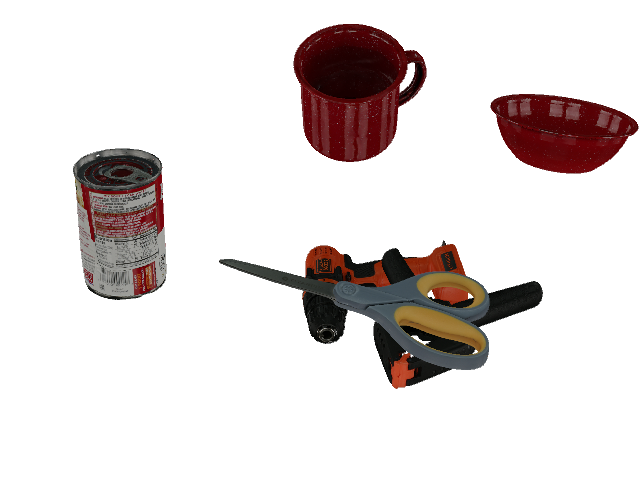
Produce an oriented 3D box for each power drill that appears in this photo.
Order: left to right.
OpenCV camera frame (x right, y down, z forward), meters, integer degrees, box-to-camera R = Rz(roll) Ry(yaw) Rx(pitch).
[{"bbox_3d":[0.072,0.057,1.230,0.187,0.057,0.184,-2,28,0],"label":"power drill"}]

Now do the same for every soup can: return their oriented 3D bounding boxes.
[{"bbox_3d":[-0.157,-0.012,0.843,0.068,0.102,0.068,1,30,-1],"label":"soup can"}]

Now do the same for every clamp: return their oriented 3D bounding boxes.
[{"bbox_3d":[0.099,0.070,1.004,0.165,0.036,0.209,16,31,25],"label":"clamp"}]

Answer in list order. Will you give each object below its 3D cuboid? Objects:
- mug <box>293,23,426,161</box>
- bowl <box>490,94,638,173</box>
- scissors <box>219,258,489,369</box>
[{"bbox_3d":[0.036,-0.125,0.901,0.117,0.093,0.081,-23,-34,-15],"label":"mug"},{"bbox_3d":[0.265,-0.115,1.183,0.162,0.055,0.162,5,23,-2],"label":"bowl"},{"bbox_3d":[0.035,0.032,0.773,0.202,0.016,0.096,26,43,20],"label":"scissors"}]
